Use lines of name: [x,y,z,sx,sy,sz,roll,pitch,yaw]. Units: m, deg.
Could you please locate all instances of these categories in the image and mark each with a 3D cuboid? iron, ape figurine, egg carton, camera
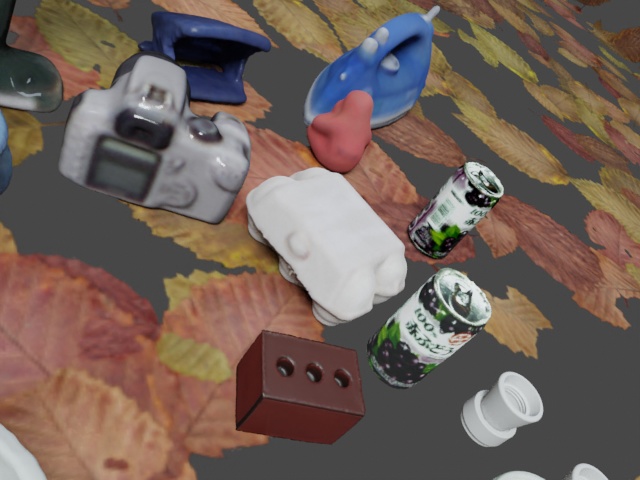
iron: [0.078,-0.233,0.748,0.118,0.141,0.259,41,38,6]
ape figurine: [0.030,-0.128,0.643,0.078,0.092,0.076,18,42,-22]
egg carton: [0.005,0.002,0.509,0.107,0.069,0.150,-22,66,-47]
camera: [-0.130,-0.105,0.491,0.143,0.100,0.136,17,42,-22]

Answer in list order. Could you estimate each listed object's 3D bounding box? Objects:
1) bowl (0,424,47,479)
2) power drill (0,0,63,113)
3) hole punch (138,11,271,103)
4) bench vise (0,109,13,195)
bowl: [-0.189,0.144,0.212,0.168,0.074,0.167,21,41,-19]
power drill: [-0.226,-0.203,0.432,0.230,0.208,0.075,3,48,-35]
hole punch: [-0.123,-0.212,0.614,0.109,0.091,0.101,-5,54,-40]
bench vise: [-0.244,-0.074,0.277,0.121,0.219,0.208,38,38,2]
